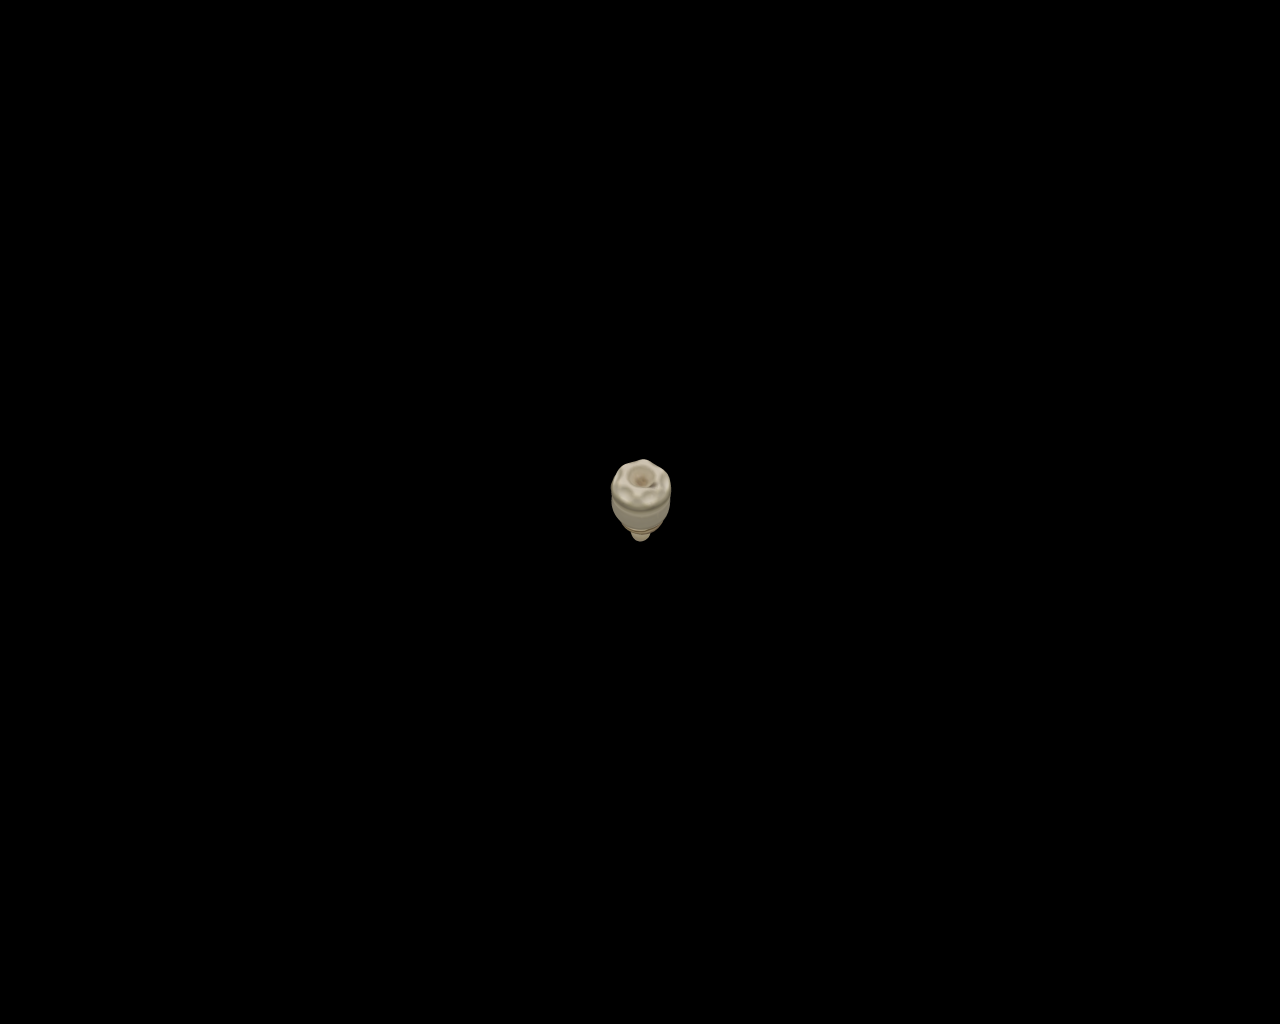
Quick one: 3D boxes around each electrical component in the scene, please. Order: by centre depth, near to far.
[{"bbox_3d":[0.001,-0.003,0.650,0.035,0.035,0.061,0,-38,0],"label":"electrical component"}]
